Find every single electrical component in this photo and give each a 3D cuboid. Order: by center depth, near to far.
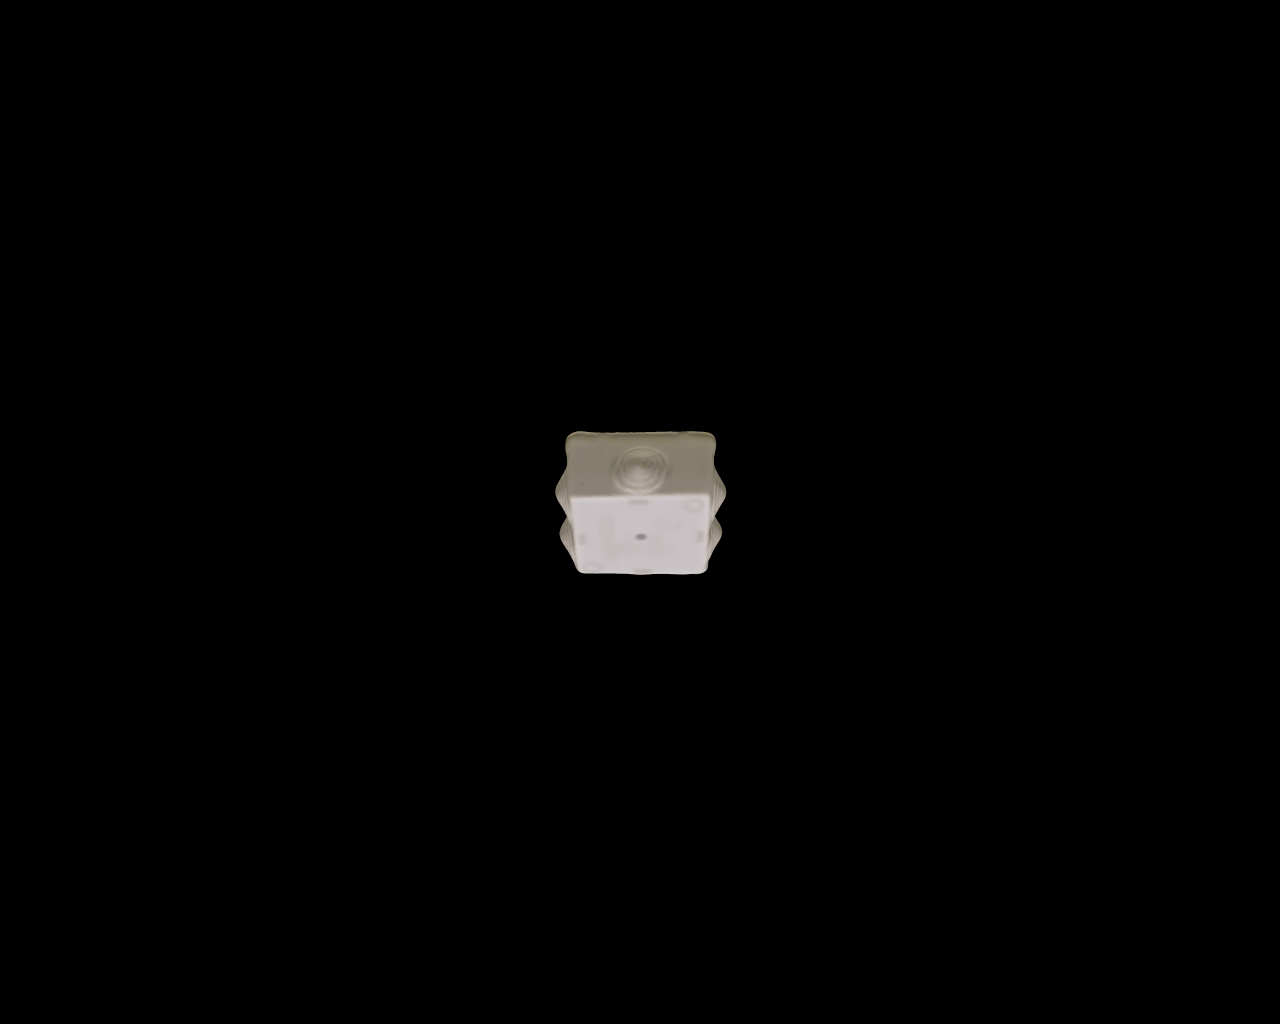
[{"bbox_3d":[0.001,-0.003,0.650,0.100,0.048,0.099,0,-37,0],"label":"electrical component"}]
